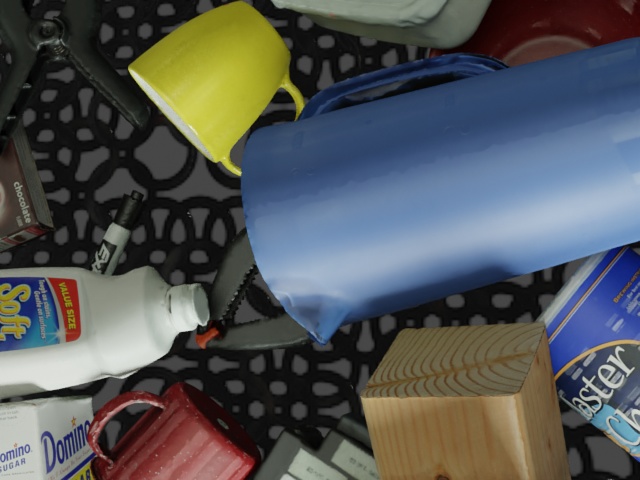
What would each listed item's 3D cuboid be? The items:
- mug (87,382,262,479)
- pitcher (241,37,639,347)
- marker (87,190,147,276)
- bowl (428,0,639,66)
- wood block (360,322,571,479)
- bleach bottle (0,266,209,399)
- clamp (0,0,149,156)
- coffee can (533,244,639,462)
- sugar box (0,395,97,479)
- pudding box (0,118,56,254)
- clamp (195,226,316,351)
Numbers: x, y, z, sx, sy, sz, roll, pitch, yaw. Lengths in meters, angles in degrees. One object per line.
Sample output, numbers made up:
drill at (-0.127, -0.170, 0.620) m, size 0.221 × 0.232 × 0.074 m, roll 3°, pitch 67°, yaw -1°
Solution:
mug at (-0.102, 0.144, 0.717) m, size 0.081 × 0.093 × 0.117 m, roll -47°, pitch 115°, yaw 0°
pitcher at (0.085, -0.041, 0.627) m, size 0.243 × 0.144 × 0.149 m, roll -15°, pitch 95°, yaw 19°
marker at (-0.160, 0.019, 0.786) m, size 0.020 × 0.020 × 0.121 m, roll 26°, pitch 91°, yaw 14°
bowl at (0.153, -0.100, 0.706) m, size 0.162 × 0.055 × 0.162 m, roll -1°, pitch 84°, yaw 13°
wood block at (0.098, 0.162, 0.628) m, size 0.091 × 0.090 × 0.206 m, roll -5°, pitch 109°, yaw 24°
bleach bottle at (-0.197, 0.058, 0.744) m, size 0.251 × 0.068 × 0.102 m, roll -10°, pitch 51°, yaw 16°
clamp at (-0.188, -0.143, 0.794) m, size 0.120 × 0.039 × 0.171 m, roll -1°, pitch 74°, yaw -9°
coffee can at (0.202, 0.078, 0.652) m, size 0.140 × 0.102 × 0.103 m, roll 39°, pitch 94°, yaw 14°
sugar box at (-0.185, 0.198, 0.736) m, size 0.048 × 0.093 × 0.176 m, roll -6°, pitch 83°, yaw 12°
pudding box at (-0.260, -0.043, 0.805) m, size 0.090 × 0.039 × 0.113 m, roll -23°, pitch 80°, yaw 9°
clamp at (-0.005, 0.001, 0.742) m, size 0.210 × 0.036 × 0.164 m, roll -31°, pitch 78°, yaw 8°
